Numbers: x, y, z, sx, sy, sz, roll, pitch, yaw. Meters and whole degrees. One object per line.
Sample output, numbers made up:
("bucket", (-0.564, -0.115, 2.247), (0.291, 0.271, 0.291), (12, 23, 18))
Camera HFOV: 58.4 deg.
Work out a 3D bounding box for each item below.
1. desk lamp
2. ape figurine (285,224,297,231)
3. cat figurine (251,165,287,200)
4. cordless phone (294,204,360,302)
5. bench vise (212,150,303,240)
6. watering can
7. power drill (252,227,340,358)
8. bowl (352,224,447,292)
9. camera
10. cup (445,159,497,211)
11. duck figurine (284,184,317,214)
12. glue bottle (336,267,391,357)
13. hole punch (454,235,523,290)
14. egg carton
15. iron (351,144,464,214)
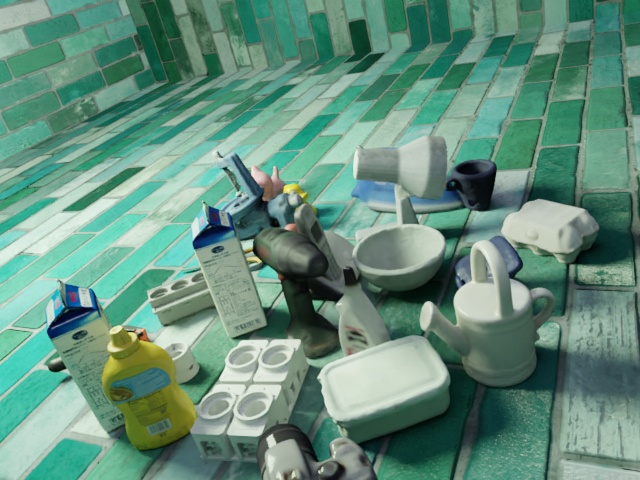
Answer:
("desk lamp", (0.152, -0.087, 1.104), (0.203, 0.214, 0.118), (-12, 28, 5))
("ape figurine", (-0.046, 0.009, 1.154), (0.077, 0.092, 0.076), (14, 39, 42))
("cat figurine", (-0.135, -0.140, 1.443), (0.067, 0.118, 0.128), (4, 33, 32))
("cordless phone", (0.010, 0.004, 1.036), (0.094, 0.185, 0.148), (-4, 30, 20))
("bench vise", (-0.145, -0.107, 1.278), (0.207, 0.220, 0.121), (-12, 28, 5))
("watering can", (0.223, 0.094, 0.758), (0.173, 0.194, 0.100), (-25, 30, -19))
("power drill", (-0.030, 0.075, 0.899), (0.076, 0.209, 0.228), (-26, 30, -20))
("bowl", (0.144, 0.042, 1.019), (0.167, 0.075, 0.167), (-11, 28, 6))
("camera", (-0.017, 0.265, 0.660), (0.143, 0.101, 0.136), (-20, 28, -10))
("cup", (0.311, -0.105, 1.186), (0.118, 0.095, 0.091), (-21, 28, -11))
("duck figurine", (-0.062, -0.092, 1.354), (0.104, 0.086, 0.078), (9, 36, 37))
("glue bottle", (0.056, 0.111, 0.830), (0.077, 0.173, 0.037), (5, 34, 33))
("hole punch", (0.268, 0.056, 0.916), (0.101, 0.091, 0.108), (-14, 28, 1))
("egg carton", (0.402, -0.017, 1.009), (0.107, 0.069, 0.149), (-31, 32, -27))
("iron", (0.190, -0.144, 1.267), (0.257, 0.142, 0.119), (7, 35, 35))
